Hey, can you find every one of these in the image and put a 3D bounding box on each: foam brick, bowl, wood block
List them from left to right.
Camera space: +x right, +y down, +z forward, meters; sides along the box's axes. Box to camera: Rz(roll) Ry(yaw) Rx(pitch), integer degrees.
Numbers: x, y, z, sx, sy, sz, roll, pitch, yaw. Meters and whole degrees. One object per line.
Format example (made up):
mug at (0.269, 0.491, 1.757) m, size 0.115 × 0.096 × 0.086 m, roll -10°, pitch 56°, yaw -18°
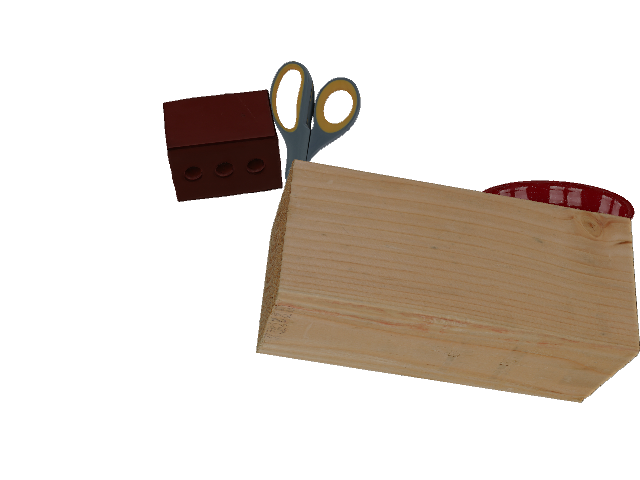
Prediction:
foam brick at (-0.069, -0.067, 0.754) m, size 0.078 × 0.051 × 0.053 m, roll -8°, pitch -40°, yaw -3°
wood block at (0.073, 0.027, 0.640) m, size 0.206 × 0.091 × 0.090 m, roll 9°, pitch -30°, yaw -7°
bowl at (0.237, -0.012, 1.097) m, size 0.162 × 0.055 × 0.162 m, roll -1°, pitch 22°, yaw 0°

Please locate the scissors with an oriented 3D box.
scissors at (-0.005, -0.072, 1.015) m, size 0.096 × 0.202 × 0.016 m, roll -5°, pitch -3°, yaw 6°
